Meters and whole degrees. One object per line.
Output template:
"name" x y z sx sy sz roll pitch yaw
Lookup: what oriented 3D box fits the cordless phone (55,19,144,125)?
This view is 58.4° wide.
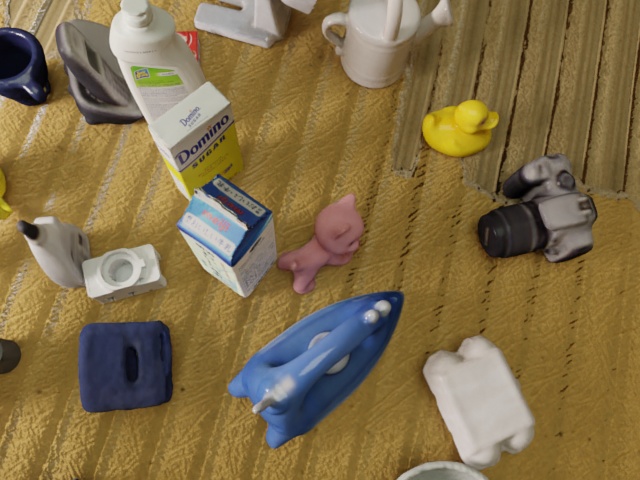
"cordless phone" -0.297 -0.245 0.749 0.094 0.185 0.147 -17 76 -8

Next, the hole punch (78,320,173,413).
"hole punch" -0.231 0.150 0.692 0.101 0.091 0.108 -6 75 -5

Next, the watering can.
"watering can" 0.094 -0.305 0.788 0.173 0.194 0.101 -25 77 -10

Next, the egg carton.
"egg carton" 0.199 0.201 0.718 0.107 0.069 0.150 -22 77 -10

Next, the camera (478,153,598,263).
"camera" 0.286 -0.037 0.775 0.137 0.101 0.143 -13 76 -7

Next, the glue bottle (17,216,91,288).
"glue bottle" -0.318 0.006 0.683 0.037 0.173 0.078 -7 75 -5

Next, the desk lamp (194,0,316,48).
"desk lamp" -0.078 -0.364 0.783 0.203 0.213 0.118 14 74 0

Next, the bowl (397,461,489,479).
"bowl" 0.138 0.345 0.671 0.167 0.075 0.167 1 74 -4

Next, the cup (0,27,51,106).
"cup" -0.400 -0.217 0.781 0.092 0.095 0.117 -42 81 -13

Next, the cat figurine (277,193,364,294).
"cat figurine" 0.007 0.003 0.736 0.128 0.118 0.067 -39 80 -13

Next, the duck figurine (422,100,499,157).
"duck figurine" 0.202 -0.168 0.813 0.104 0.086 0.077 6 74 -2

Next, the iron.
"iron" 0.015 0.131 0.688 0.258 0.141 0.118 -38 80 -13
